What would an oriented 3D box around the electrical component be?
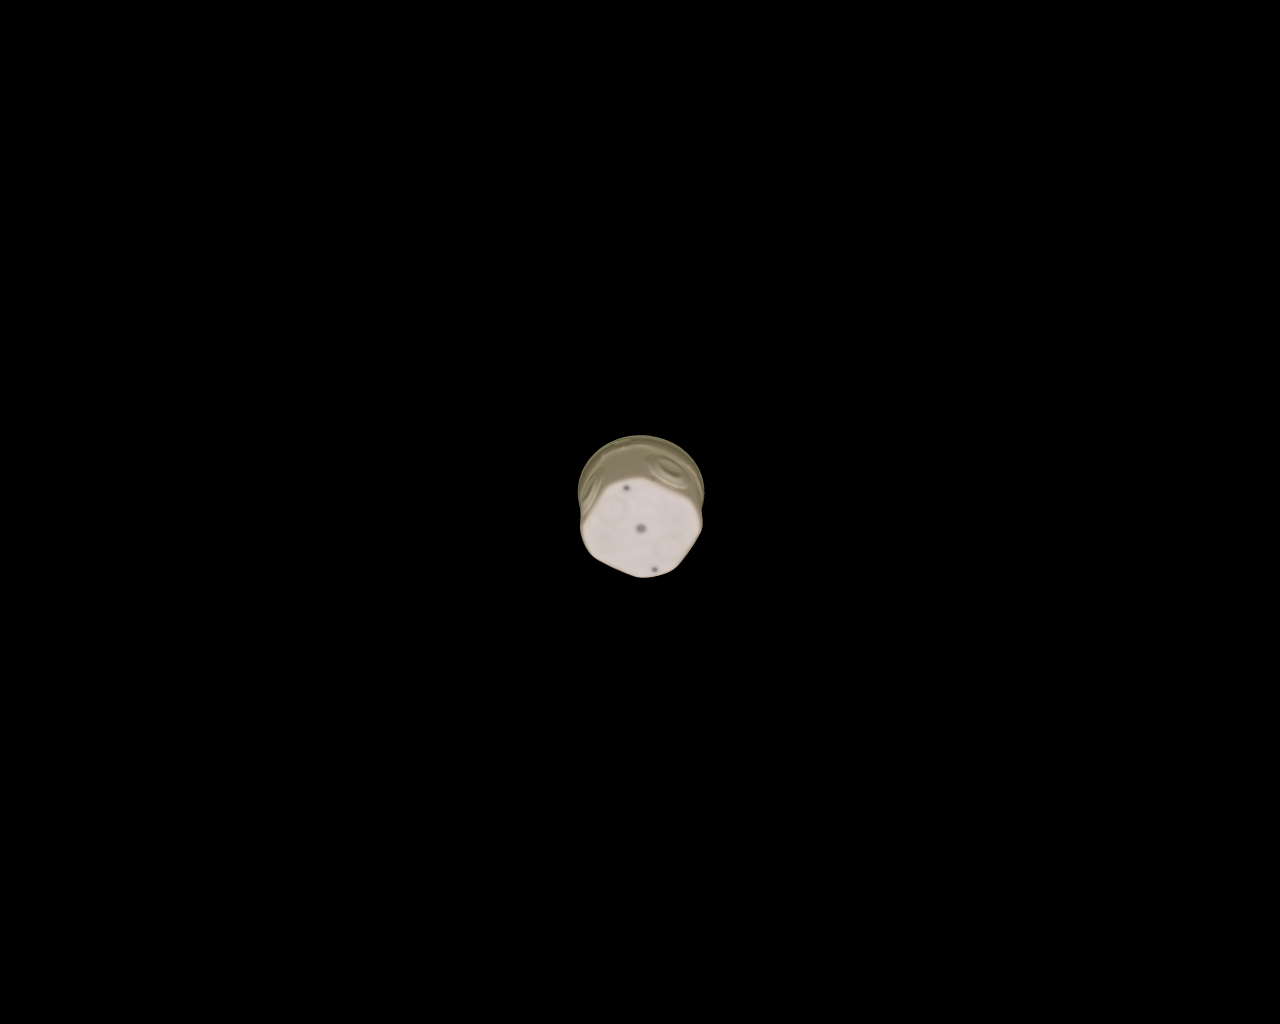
[{"bbox_3d":[0.001,-0.003,0.650,0.080,0.080,0.051,0,30,0],"label":"electrical component"}]
